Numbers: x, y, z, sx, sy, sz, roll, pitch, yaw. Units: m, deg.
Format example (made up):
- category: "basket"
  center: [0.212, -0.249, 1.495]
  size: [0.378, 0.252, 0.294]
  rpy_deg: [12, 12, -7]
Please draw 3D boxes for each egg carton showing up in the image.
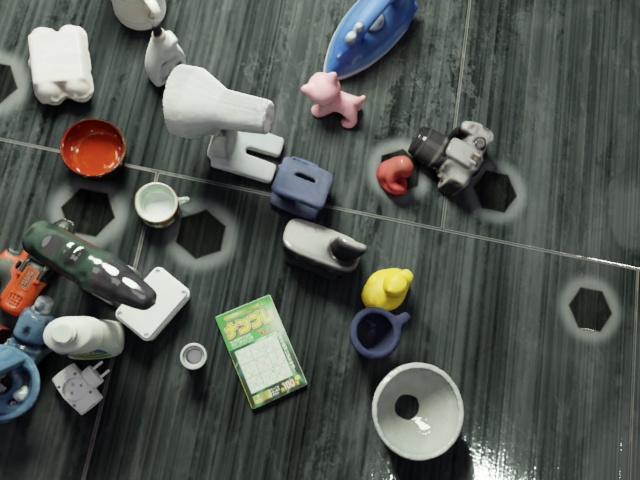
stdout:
- category: "egg carton"
  center: [-0.477, -0.323, 1.057]
  size: [0.107, 0.069, 0.150]
  rpy_deg: [-10, 80, -11]

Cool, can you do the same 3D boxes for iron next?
- category: "iron"
  center: [0.099, -0.432, 1.137]
  size: [0.118, 0.141, 0.258]
  rpy_deg: [38, 75, 0]

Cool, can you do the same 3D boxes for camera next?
- category: "camera"
  center: [0.256, -0.183, 1.133]
  size: [0.137, 0.100, 0.143]
  rpy_deg: [30, 75, -2]

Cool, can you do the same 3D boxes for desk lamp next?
- category: "desk lamp"
  center: [-0.162, -0.205, 1.011]
  size: [0.203, 0.213, 0.118]
  rpy_deg: [16, 76, -6]

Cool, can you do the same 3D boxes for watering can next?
- category: "watering can"
  center: [-0.349, -0.485, 1.047]
  size: [0.173, 0.194, 0.101]
  rpy_deg: [33, 75, -1]

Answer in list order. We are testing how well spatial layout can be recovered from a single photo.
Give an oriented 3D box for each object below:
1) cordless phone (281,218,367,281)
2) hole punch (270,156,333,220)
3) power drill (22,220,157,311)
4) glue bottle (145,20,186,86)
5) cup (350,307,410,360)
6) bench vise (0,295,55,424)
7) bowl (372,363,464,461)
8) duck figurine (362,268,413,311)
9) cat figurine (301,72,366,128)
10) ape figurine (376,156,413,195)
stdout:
- category: "cordless phone"
  center: [0.009, 0.004, 1.011]
  size: [0.147, 0.185, 0.094]
  rpy_deg: [18, 76, -5]
- category: "hole punch"
  center: [-0.035, -0.105, 1.074]
  size: [0.109, 0.091, 0.101]
  rpy_deg: [20, 76, -5]
- category: "power drill"
  center: [-0.355, 0.054, 0.929]
  size: [0.229, 0.208, 0.076]
  rpy_deg: [29, 76, -2]
- category: "glue bottle"
  center: [-0.286, -0.346, 1.039]
  size: [0.078, 0.173, 0.037]
  rpy_deg: [-40, 87, -14]
- category: "cup"
  center: [0.102, 0.164, 1.040]
  size: [0.118, 0.095, 0.091]
  rpy_deg: [-26, 84, -13]
- category: "bench vise"
  center: [-0.488, 0.181, 0.875]
  size: [0.121, 0.219, 0.207]
  rpy_deg: [6, 78, -8]
- category: "bowl"
  center: [0.168, 0.306, 1.033]
  size: [0.167, 0.074, 0.167]
  rpy_deg: [2, 78, -9]
- category: "duck figurine"
  center: [0.129, 0.090, 1.064]
  size: [0.105, 0.086, 0.077]
  rpy_deg: [-35, 86, -14]
- category: "cat figurine"
  center: [0.027, -0.281, 1.106]
  size: [0.128, 0.117, 0.067]
  rpy_deg: [16, 76, -6]
- category: "ape figurine"
  center: [0.153, -0.133, 1.111]
  size: [0.076, 0.092, 0.078]
  rpy_deg: [31, 75, -2]
